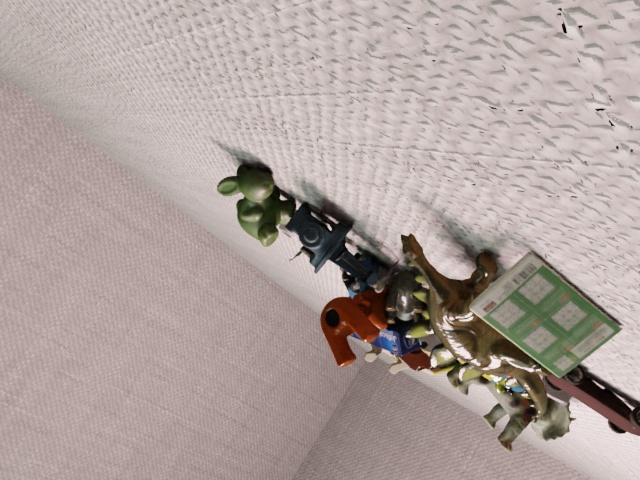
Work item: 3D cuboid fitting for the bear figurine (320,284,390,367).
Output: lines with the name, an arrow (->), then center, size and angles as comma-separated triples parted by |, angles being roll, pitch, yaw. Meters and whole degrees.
bear figurine -> 0.092, 0.166, 1.107 | 0.195, 0.120, 0.132 | 3, -136, -51

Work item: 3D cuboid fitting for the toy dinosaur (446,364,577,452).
toy dinosaur -> 0.425, 0.330, 1.236 | 0.404, 0.192, 0.131 | 51, -177, -3

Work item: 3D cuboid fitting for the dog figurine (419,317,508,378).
dog figurine -> 0.323, 0.213, 1.059 | 0.192, 0.108, 0.219 | -12, 143, 41

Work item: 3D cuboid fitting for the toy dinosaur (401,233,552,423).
toy dinosaur -> 0.266, 0.158, 0.853 | 0.471, 0.105, 0.199 | 46, 142, -17

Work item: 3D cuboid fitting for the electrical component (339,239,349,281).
electrical component -> 0.054, 0.043, 1.210 | 0.021, 0.094, 0.063 | -4, 168, -1

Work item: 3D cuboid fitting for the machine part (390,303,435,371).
machine part -> 0.224, 0.209, 1.223 | 0.056, 0.179, 0.180 | -10, -157, -41

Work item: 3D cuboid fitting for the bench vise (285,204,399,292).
bench vise -> 0.033, 0.025, 1.107 | 0.241, 0.129, 0.223 | 37, 172, 3

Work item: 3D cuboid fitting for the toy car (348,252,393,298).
toy car -> 0.120, 0.096, 1.239 | 0.103, 0.109, 0.161 | 10, 153, 7

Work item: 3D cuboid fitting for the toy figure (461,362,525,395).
toy figure -> 0.374, 0.268, 1.151 | 0.180, 0.089, 0.082 | 36, -147, -3

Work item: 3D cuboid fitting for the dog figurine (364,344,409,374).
dog figurine -> 0.182, 0.252, 1.413 | 0.172, 0.121, 0.190 | 28, -172, -8

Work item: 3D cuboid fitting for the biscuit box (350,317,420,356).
biscuit box -> 0.140, 0.201, 1.209 | 0.203, 0.063, 0.059 | 6, 110, 60

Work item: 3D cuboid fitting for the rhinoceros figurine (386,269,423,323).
rhinoceros figurine -> 0.174, 0.116, 1.099 | 0.073, 0.112, 0.190 | -1, 160, 10

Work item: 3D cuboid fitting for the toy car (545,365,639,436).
toy car -> 0.526, 0.297, 1.015 | 0.202, 0.053, 0.089 | 32, 153, 12

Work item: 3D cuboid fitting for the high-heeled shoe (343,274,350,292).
high-heeled shoe -> 0.160, 0.143, 1.355 | 0.249, 0.086, 0.145 | 28, 163, 11

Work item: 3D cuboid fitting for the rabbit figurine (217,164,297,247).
rabbit figurine -> -0.131, -0.098, 1.138 | 0.159, 0.121, 0.170 | 37, 153, 21
